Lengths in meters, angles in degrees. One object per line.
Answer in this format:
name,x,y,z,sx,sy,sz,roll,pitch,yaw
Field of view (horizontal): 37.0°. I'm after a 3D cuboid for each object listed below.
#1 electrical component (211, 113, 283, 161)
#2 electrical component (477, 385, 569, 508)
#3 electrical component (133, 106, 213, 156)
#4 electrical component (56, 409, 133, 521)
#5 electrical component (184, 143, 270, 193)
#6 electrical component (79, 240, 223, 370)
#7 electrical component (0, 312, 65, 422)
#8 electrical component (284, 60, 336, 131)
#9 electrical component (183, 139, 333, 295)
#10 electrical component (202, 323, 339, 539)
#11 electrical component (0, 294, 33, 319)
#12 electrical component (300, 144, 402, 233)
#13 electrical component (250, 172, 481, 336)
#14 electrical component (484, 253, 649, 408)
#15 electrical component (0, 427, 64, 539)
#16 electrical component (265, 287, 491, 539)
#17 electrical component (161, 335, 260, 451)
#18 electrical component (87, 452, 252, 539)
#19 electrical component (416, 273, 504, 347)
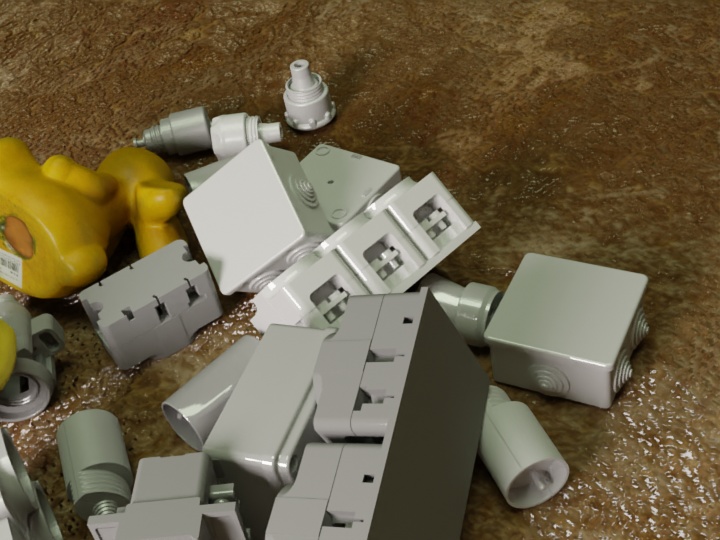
electrical component,-0.102,-0.121,0.976,0.062,0.043,0.043,-6,42,5
electrical component,0.093,0.106,0.681,0.043,0.043,0.081,-21,43,-9
electrical component,-0.171,-0.125,0.998,0.078,0.040,0.040,-14,42,-2
electrical component,-0.174,0.136,0.712,0.043,0.043,0.081,-20,43,-9
electrical component,-0.101,-0.066,0.914,0.077,0.043,0.079,-23,43,-11
electrical component,-0.156,0.029,0.815,0.089,0.055,0.050,-30,45,-19
electrical component,-0.255,0.073,0.789,0.078,0.058,0.057,-25,43,2
electrical component,-0.050,-0.164,0.995,0.048,0.062,0.048,-7,42,6
electrical component,-0.077,-0.038,0.827,0.100,0.048,0.099,-35,69,25
electrical component,-0.039,0.107,0.663,0.056,0.108,0.108,5,45,22
electrical component,-0.277,0.042,0.839,0.048,0.048,0.062,-17,35,-5
electrical component,-0.020,-0.054,0.878,0.100,0.048,0.099,19,50,31
electrical component,0.000,0.000,0.771,0.150,0.089,0.061,-39,89,-26
electrical component,0.142,0.041,0.735,0.100,0.048,0.099,12,47,25
electrical component,-0.208,0.178,0.628,0.060,0.105,0.186,-24,43,-13
electrical component,0.013,0.117,0.612,0.060,0.105,0.186,-4,53,29
electrical component,-0.082,0.092,0.738,0.079,0.043,0.077,28,55,35
electrical component,-0.093,0.163,0.604,0.079,0.121,0.063,-7,39,6
electrical component,0.071,0.029,0.769,0.055,0.045,0.045,13,48,25
